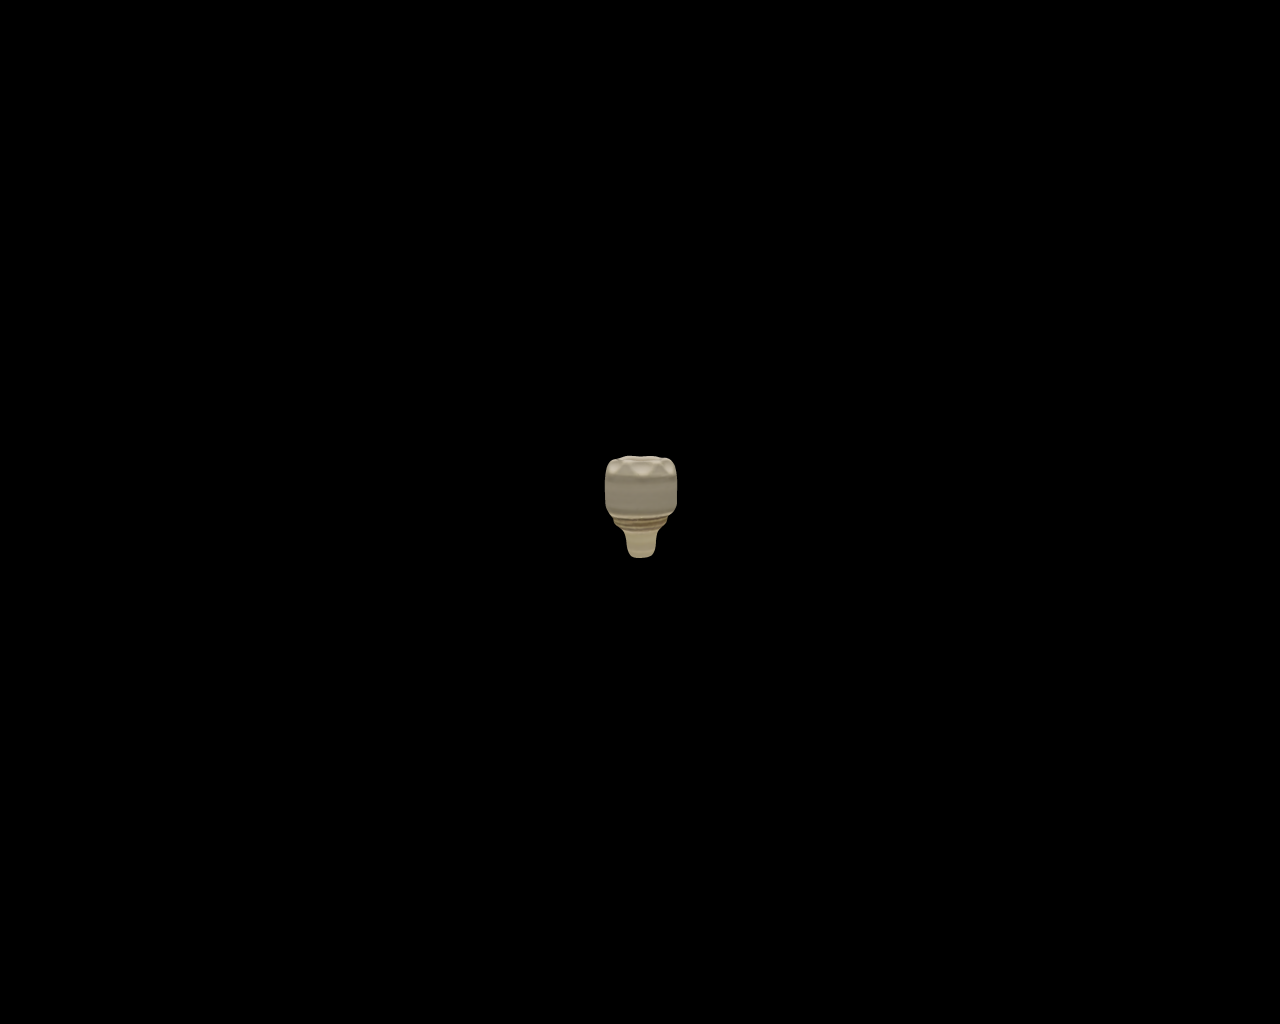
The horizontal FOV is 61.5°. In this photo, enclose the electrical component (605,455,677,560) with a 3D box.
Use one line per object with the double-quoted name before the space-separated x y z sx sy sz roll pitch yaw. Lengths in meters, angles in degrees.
"electrical component" 0.001 -0.003 0.650 0.043 0.062 0.043 0 9 0
